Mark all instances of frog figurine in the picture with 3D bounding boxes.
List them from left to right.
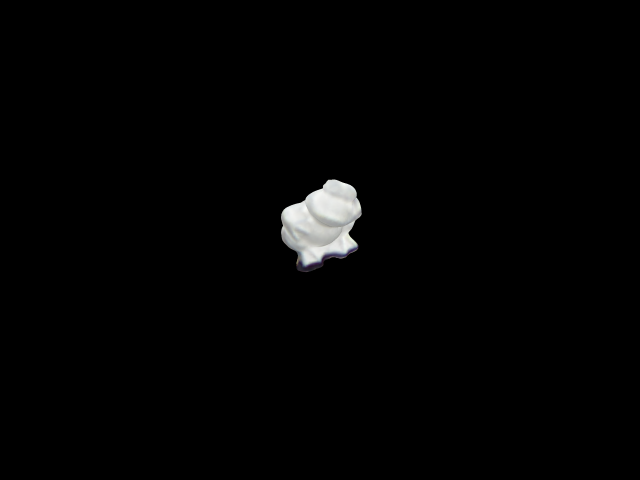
[{"bbox_3d":[0.003,-0.043,0.850,0.137,0.155,0.126,-5,42,-6],"label":"frog figurine"}]
